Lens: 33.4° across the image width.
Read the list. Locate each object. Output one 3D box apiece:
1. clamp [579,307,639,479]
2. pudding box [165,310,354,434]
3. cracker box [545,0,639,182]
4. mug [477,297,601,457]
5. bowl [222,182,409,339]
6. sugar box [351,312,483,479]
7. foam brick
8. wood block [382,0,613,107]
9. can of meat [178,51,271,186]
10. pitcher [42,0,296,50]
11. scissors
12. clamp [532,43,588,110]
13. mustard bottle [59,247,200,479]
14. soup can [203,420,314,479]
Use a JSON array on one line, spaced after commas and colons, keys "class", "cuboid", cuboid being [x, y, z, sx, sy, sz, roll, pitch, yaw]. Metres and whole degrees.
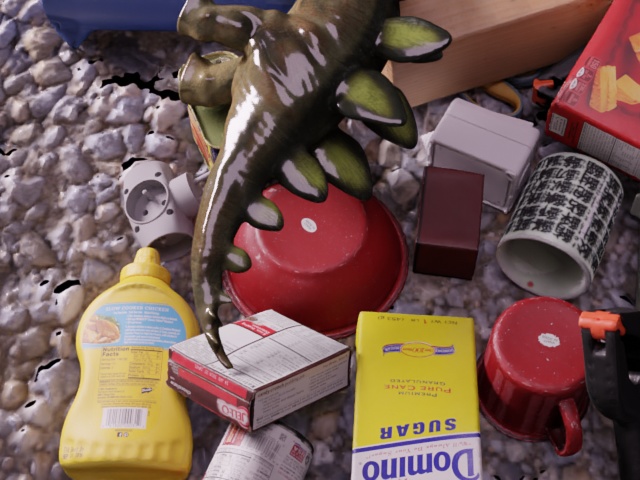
[{"class": "clamp", "cuboid": [0.228, 0.096, 0.769, 0.039, 0.171, 0.120, 0, 44, 30]}, {"class": "pudding box", "cuboid": [-0.044, 0.095, 0.795, 0.090, 0.039, 0.113, 23, 28, 36]}, {"class": "cracker box", "cuboid": [0.315, -0.115, 0.855, 0.214, 0.072, 0.164, 30, 78, 16]}, {"class": "mug", "cuboid": [0.168, 0.105, 0.800, 0.093, 0.081, 0.117, -12, 59, -5]}, {"class": "bowl", "cuboid": [-0.006, 0.001, 0.885, 0.162, 0.055, 0.162, -1, 59, 2]}, {"class": "sugar box", "cuboid": [0.070, 0.131, 0.784, 0.093, 0.048, 0.176, 2, 41, 2]}, {"class": "foam brick", "cuboid": [0.107, -0.014, 0.892, 0.051, 0.053, 0.078, 6, 61, 5]}, {"class": "wood block", "cuboid": [0.149, -0.201, 0.957, 0.206, 0.091, 0.090, -17, 63, -2]}, {"class": "can of meat", "cuboid": [-0.080, -0.098, 0.930, 0.057, 0.084, 0.102, -20, 61, -10]}, {"class": "pitcher", "cuboid": [-0.134, -0.268, 1.005, 0.243, 0.149, 0.145, 4, 48, 0]}, {"class": "scissors", "cuboid": [0.127, -0.184, 1.014, 0.096, 0.016, 0.202, -37, 65, -17]}, {"class": "clamp", "cuboid": [0.292, -0.129, 0.923, 0.210, 0.036, 0.164, -10, 64, 4]}, {"class": "mustard bottle", "cuboid": [-0.143, 0.092, 0.833, 0.096, 0.058, 0.191, 0, 59, 1]}, {"class": "soup can", "cuboid": [-0.054, 0.184, 0.769, 0.068, 0.068, 0.102, 19, 61, 13]}]
